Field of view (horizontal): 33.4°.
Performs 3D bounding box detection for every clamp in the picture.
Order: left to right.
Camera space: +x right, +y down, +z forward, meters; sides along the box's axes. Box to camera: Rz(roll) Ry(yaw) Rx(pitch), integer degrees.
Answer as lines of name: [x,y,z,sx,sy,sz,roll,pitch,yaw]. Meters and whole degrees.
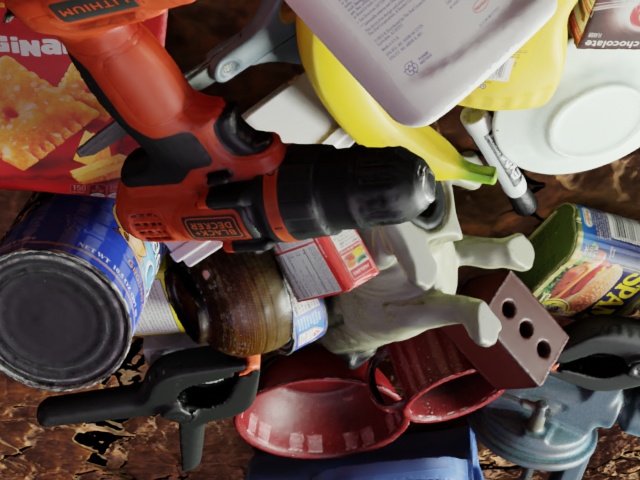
clamp: [-0.113,0.139,0.901,0.210,0.036,0.164,-29,137,32]
clamp: [0.255,0.081,0.824,0.171,0.039,0.120,1,130,7]

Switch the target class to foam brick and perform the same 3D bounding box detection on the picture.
foam brick: [0.140,0.070,0.814,0.078,0.053,0.051,47,150,-16]

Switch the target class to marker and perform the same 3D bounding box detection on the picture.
marker: [0.128,-0.053,0.751,0.020,0.020,0.121,-18,141,20]

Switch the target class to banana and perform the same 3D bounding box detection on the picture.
banana: [0.033,-0.088,0.627,0.070,0.037,0.197,-14,144,32]

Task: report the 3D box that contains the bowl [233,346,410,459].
bowl: [0.001,0.144,0.984,0.162,0.055,0.162,-2,144,-1]

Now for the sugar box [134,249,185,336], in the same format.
sugar box: [-0.196,0.040,0.839,0.176,0.048,0.093,-2,144,5]

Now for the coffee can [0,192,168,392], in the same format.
coffee can: [-0.160,0.017,0.703,0.103,0.140,0.103,2,118,3]

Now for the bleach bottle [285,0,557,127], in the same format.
bleach bottle: [-0.003,-0.175,0.494,0.102,0.068,0.250,-42,109,-1]

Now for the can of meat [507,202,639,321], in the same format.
can of meat: [0.206,0.020,0.826,0.083,0.057,0.102,14,141,-18]

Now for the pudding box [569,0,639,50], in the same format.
pudding box: [0.207,-0.150,0.605,0.113,0.039,0.090,1,144,-5]

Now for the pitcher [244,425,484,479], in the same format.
pitcher: [0.046,0.261,1.090,0.243,0.145,0.149,-6,109,10]

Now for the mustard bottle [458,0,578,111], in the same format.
mustard bottle: [0.103,-0.155,0.575,0.096,0.058,0.192,12,143,2]

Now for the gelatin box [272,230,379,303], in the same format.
gelatin box: [-0.005,0.001,0.718,0.030,0.073,0.089,-30,-176,-23]

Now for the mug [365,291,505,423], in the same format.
mug: [0.091,0.101,0.891,0.117,0.081,0.093,-30,148,18]

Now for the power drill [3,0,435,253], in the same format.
power drill: [-0.051,-0.069,0.524,0.185,0.057,0.187,-4,134,26]

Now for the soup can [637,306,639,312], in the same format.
soup can: [0.308,0.031,0.836,0.068,0.068,0.102,18,139,-26]

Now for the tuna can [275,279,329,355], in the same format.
tuna can: [-0.030,0.043,0.816,0.033,0.086,0.086,-26,150,-22]

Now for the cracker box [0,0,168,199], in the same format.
cracker box: [-0.169,-0.116,0.603,0.164,0.072,0.214,5,143,-10]

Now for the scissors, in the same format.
scissors: [-0.040,-0.099,0.618,0.202,0.016,0.096,-41,148,9]
